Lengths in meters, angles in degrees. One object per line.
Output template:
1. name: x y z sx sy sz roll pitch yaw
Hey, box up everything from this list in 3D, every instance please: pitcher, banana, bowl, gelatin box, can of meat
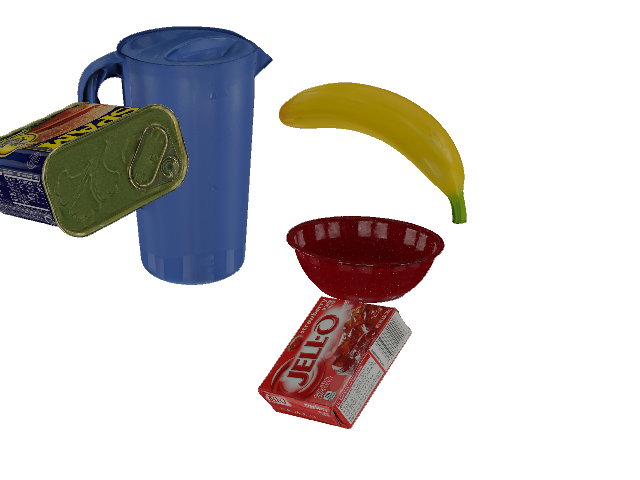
1. pitcher: -0.139 -0.081 1.055 0.149 0.243 0.144 12 28 19
2. banana: 0.043 -0.086 0.837 0.198 0.070 0.037 34 22 33
3. bowl: 0.045 0.023 1.094 0.162 0.055 0.162 2 17 -1
4. gelatin box: 0.009 0.083 0.737 0.073 0.089 0.030 6 -40 45
5. can of meat: -0.149 -0.049 0.667 0.084 0.057 0.101 11 33 44
